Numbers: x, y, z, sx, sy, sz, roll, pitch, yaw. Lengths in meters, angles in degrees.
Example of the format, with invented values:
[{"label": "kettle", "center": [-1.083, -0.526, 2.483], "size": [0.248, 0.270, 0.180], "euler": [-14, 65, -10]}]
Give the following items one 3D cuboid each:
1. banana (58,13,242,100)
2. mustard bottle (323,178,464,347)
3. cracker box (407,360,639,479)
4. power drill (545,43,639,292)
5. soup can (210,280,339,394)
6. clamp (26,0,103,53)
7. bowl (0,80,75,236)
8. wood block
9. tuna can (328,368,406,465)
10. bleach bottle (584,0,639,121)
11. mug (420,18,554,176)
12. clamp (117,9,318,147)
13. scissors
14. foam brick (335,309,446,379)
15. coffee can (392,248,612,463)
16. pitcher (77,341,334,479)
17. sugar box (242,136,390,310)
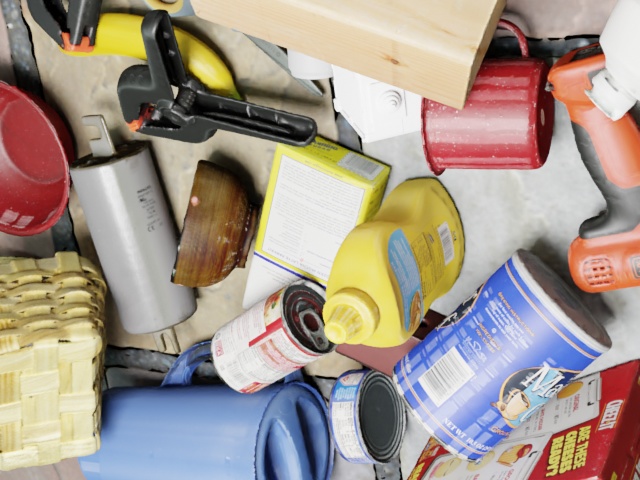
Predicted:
[{"label": "banana", "center": [-0.153, -0.164, 0.931], "size": [0.198, 0.037, 0.070], "euler": [23, 132, 19]}, {"label": "mustard bottle", "center": [0.053, 0.028, 0.822], "size": [0.058, 0.191, 0.096], "euler": [-2, 112, 29]}, {"label": "cracker box", "center": [0.165, 0.196, 0.861], "size": [0.214, 0.164, 0.072], "euler": [-27, 101, 35]}, {"label": "power drill", "center": [0.251, -0.056, 0.758], "size": [0.185, 0.057, 0.187], "euler": [-12, 106, 27]}, {"label": "soup can", "center": [-0.039, 0.085, 0.923], "size": [0.102, 0.068, 0.068], "euler": [-33, 96, 38]}, {"label": "clamp", "center": [-0.237, -0.243, 0.924], "size": [0.120, 0.039, 0.171], "euler": [-6, 91, 39]}, {"label": "bowl", "center": [-0.294, -0.087, 1.036], "size": [0.162, 0.055, 0.162], "euler": [12, 118, 23]}, {"label": "wood block", "center": [0.018, -0.174, 0.726], "size": [0.206, 0.091, 0.090], "euler": [21, 80, 8]}, {"label": "tuna can", "center": [0.043, 0.158, 0.956], "size": [0.034, 0.086, 0.086], "euler": [-8, 109, 32]}, {"label": "bleach bottle", "center": [0.271, -0.164, 0.651], "size": [0.102, 0.068, 0.251], "euler": [46, 111, 3]}, {"label": "mug", "center": [0.126, -0.105, 0.788], "size": [0.082, 0.093, 0.117], "euler": [3, 94, 22]}, {"label": "clamp", "center": [-0.104, -0.113, 0.892], "size": [0.164, 0.036, 0.210], "euler": [33, 161, -20]}, {"label": "scissors", "center": [-0.086, -0.182, 0.903], "size": [0.096, 0.016, 0.202], "euler": [-31, 96, 37]}, {"label": "foam brick", "center": [0.062, 0.082, 0.930], "size": [0.078, 0.052, 0.051], "euler": [24, 122, 16]}, {"label": "coffee can", "center": [0.141, 0.091, 0.836], "size": [0.103, 0.102, 0.140], "euler": [45, 107, 2]}, {"label": "pitcher", "center": [-0.117, 0.190, 1.043], "size": [0.243, 0.149, 0.145], "euler": [-2, 127, 32]}, {"label": "sugar box", "center": [-0.006, 0.001, 0.932], "size": [0.093, 0.048, 0.176], "euler": [26, 127, 16]}]
